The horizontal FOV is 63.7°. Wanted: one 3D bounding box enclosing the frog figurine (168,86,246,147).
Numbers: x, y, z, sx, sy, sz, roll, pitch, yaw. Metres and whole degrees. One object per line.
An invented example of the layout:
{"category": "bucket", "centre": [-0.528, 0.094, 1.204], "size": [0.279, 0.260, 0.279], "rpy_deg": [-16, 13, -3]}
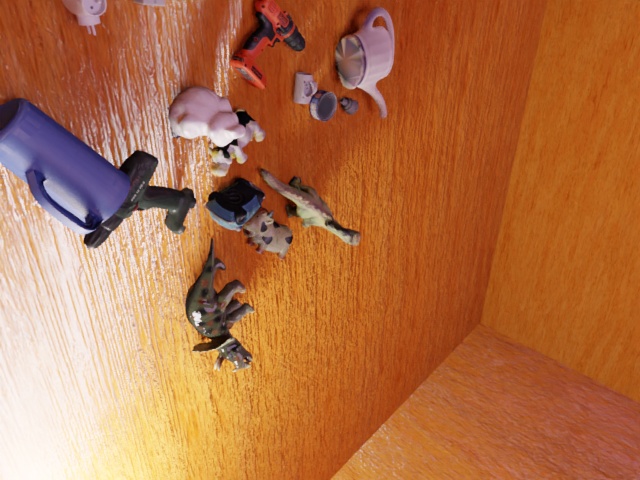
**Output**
{"category": "frog figurine", "centre": [-0.245, -0.265, 1.120], "size": [0.139, 0.161, 0.120], "rpy_deg": [-31, 132, -38]}

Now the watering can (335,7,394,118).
{"category": "watering can", "centre": [0.147, -0.504, 1.533], "size": [0.227, 0.105, 0.340], "rpy_deg": [-31, 132, -37]}

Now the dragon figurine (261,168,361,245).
{"category": "dragon figurine", "centre": [0.005, -0.075, 1.495], "size": [0.122, 0.245, 0.406], "rpy_deg": [-59, 147, 1]}
